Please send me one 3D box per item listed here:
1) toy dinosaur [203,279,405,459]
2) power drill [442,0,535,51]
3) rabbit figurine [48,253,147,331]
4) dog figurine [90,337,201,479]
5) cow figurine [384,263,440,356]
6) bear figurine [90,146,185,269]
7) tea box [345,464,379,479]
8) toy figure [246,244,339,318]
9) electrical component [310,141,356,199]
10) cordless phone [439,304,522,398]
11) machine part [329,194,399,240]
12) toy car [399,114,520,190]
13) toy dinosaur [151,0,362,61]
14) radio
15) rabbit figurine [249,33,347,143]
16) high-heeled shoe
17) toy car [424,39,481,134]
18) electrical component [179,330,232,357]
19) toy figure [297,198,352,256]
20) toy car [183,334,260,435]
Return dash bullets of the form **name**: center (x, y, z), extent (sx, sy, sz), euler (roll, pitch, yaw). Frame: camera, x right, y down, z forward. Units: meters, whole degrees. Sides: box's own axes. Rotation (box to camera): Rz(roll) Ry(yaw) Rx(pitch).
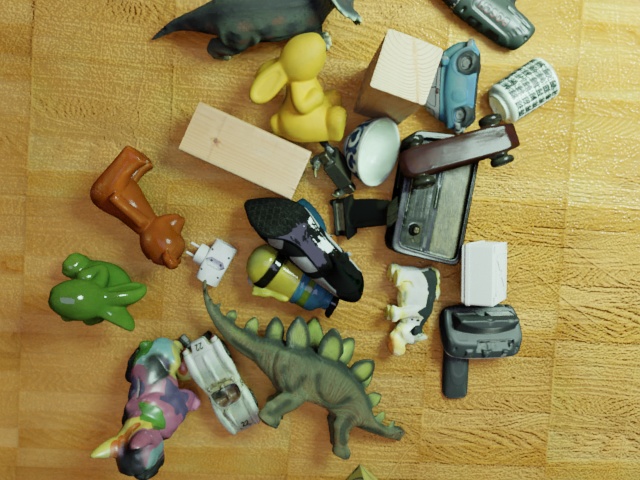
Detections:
- **toy dinosaur**: center (-0.030, 0.240, 0.965), extent (0.471, 0.105, 0.198), euler (30, 83, -13)
- **power drill**: center (0.323, -0.472, 0.957), extent (0.232, 0.086, 0.207), euler (43, 86, -6)
- **rabbit figurine**: center (-0.381, 0.103, 0.901), extent (0.159, 0.170, 0.121), euler (17, 93, -3)
- **dog figurine**: center (-0.289, 0.275, 0.883), extent (0.109, 0.219, 0.191), euler (-13, 94, 9)
- **cow figurine**: center (0.170, 0.130, 0.986), extent (0.098, 0.068, 0.167), euler (3, 94, -9)
- **bear figurine**: center (-0.291, -0.049, 0.926), extent (0.196, 0.120, 0.132), euler (41, 86, -6)
- **tea box**: center (0.107, 0.517, 0.998), extent (0.169, 0.068, 0.098), euler (41, 91, -3)
- **toy figure**: center (-0.045, 0.069, 0.959), extent (0.180, 0.082, 0.089), euler (25, 118, -1)
- **electrical component**: center (0.023, -0.123, 0.955), extent (0.045, 0.078, 0.102), euler (-28, 129, 22)
- **cordless phone**: center (0.296, 0.213, 0.999), extent (0.147, 0.089, 0.184), euler (-1, 104, -4)
- **machine part**: center (0.077, -0.044, 0.954), extent (0.139, 0.039, 0.084), euler (-6, 89, 40)
- **toy car**: center (0.233, -0.149, 0.909), extent (0.202, 0.053, 0.089), euler (-16, 81, 0)
- **toy dinosaur**: center (-0.091, -0.374, 0.884), extent (0.405, 0.192, 0.131), euler (-14, 92, -4)
- **radio**: center (0.200, -0.078, 0.971), extent (0.131, 0.073, 0.229), euler (10, 90, -5)
- **rabbit figurine**: center (-0.033, -0.261, 0.903), extent (0.162, 0.122, 0.173), euler (4, 131, 4)
- **high-heeled shoe**: center (-0.026, 0.016, 0.929), extent (0.086, 0.145, 0.249), euler (-46, 55, -13)
- **toy car**: center (0.230, -0.272, 0.959), extent (0.103, 0.109, 0.161), euler (9, 104, 19)
- **electrical component**: center (-0.212, 0.199, 0.989), extent (0.063, 0.021, 0.094), euler (-43, 93, -1)
- **toy figure**: center (0.000, -0.004, 0.968), extent (0.064, 0.058, 0.154), euler (-35, 88, -33)
- **toy car**: center (-0.174, 0.258, 0.961), extent (0.073, 0.056, 0.201), euler (-26, 110, -2)
